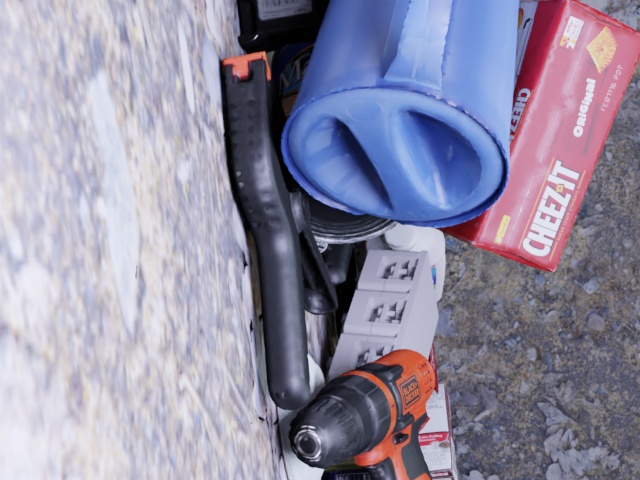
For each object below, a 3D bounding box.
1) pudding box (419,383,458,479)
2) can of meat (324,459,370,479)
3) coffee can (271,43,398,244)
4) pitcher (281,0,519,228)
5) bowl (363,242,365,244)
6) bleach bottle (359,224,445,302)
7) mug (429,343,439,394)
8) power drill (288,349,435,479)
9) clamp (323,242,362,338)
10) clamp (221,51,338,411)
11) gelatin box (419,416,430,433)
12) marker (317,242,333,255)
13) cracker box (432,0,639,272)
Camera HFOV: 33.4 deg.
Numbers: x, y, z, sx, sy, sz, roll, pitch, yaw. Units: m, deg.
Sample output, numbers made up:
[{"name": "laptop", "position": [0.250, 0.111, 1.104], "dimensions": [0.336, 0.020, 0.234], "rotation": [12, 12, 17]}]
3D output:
[{"name": "pudding box", "position": [0.102, 0.218, 1.183], "dimensions": [0.039, 0.090, 0.113], "rotation": [71, 14, -49]}, {"name": "can of meat", "position": [0.036, 0.220, 0.825], "dimensions": [0.102, 0.057, 0.084], "rotation": [63, 23, -65]}, {"name": "coffee can", "position": [0.014, -0.083, 0.794], "dimensions": [0.103, 0.103, 0.140], "rotation": [73, 12, -49]}, {"name": "pitcher", "position": [0.066, -0.143, 0.667], "dimensions": [0.144, 0.149, 0.242], "rotation": [38, 51, -34]}, {"name": "bowl", "position": [0.044, -0.054, 1.166], "dimensions": [0.162, 0.055, 0.162], "rotation": [-7, 90, -83]}, {"name": "bleach bottle", "position": [0.078, 0.025, 1.100], "dimensions": [0.251, 0.102, 0.068], "rotation": [66, 9, -75]}, {"name": "mug", "position": [0.083, 0.127, 1.163], "dimensions": [0.117, 0.081, 0.093], "rotation": [4, 78, -82]}, {"name": "power drill", "position": [0.046, 0.176, 0.714], "dimensions": [0.184, 0.057, 0.187], "rotation": [-16, 95, -63]}, {"name": "clamp", "position": [0.019, -0.001, 0.996], "dimensions": [0.120, 0.039, 0.171], "rotation": [79, 7, -65]}, {"name": "clamp", "position": [-0.026, -0.009, 0.667], "dimensions": [0.164, 0.036, 0.210], "rotation": [-78, 157, -65]}, {"name": "gelatin box", "position": [0.060, 0.146, 1.002], "dimensions": [0.089, 0.030, 0.073], "rotation": [42, -4, 17]}, {"name": "marker", "position": [-0.006, 0.001, 0.875], "dimensions": [0.121, 0.020, 0.020], "rotation": [20, 63, -81]}, {"name": "cracker box", "position": [0.123, -0.079, 0.761], "dimensions": [0.214, 0.072, 0.164], "rotation": [-148, -103, -71]}]
